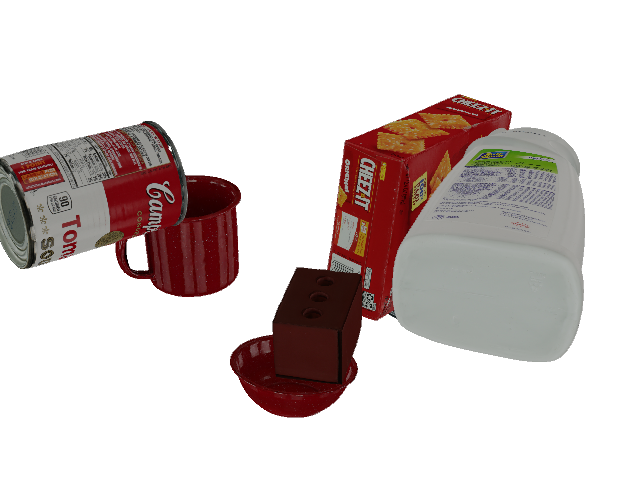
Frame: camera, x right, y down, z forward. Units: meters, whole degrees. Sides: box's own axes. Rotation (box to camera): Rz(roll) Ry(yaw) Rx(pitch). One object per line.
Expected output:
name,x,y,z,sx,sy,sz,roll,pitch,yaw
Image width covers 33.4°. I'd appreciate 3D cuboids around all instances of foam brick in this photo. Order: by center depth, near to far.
foam brick,-0.001,0.063,0.797,0.053,0.051,0.078,5,31,11

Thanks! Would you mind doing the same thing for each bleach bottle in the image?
bleach bottle,0.122,-0.018,0.653,0.103,0.068,0.250,10,26,17

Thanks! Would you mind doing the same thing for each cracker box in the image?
cracker box,0.098,-0.036,1.029,0.072,0.164,0.213,23,30,30

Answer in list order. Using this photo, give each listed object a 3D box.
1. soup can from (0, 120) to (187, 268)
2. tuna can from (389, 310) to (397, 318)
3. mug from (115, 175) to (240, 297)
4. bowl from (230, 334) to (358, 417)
soup can,-0.141,-0.028,0.643,0.102,0.068,0.069,-19,10,-31
tuna can,0.088,0.050,1.214,0.033,0.086,0.086,-44,25,-29
mug,-0.125,0.001,0.945,0.117,0.081,0.093,-18,32,-29
bowl,-0.035,0.178,1.352,0.162,0.055,0.162,4,21,-2
